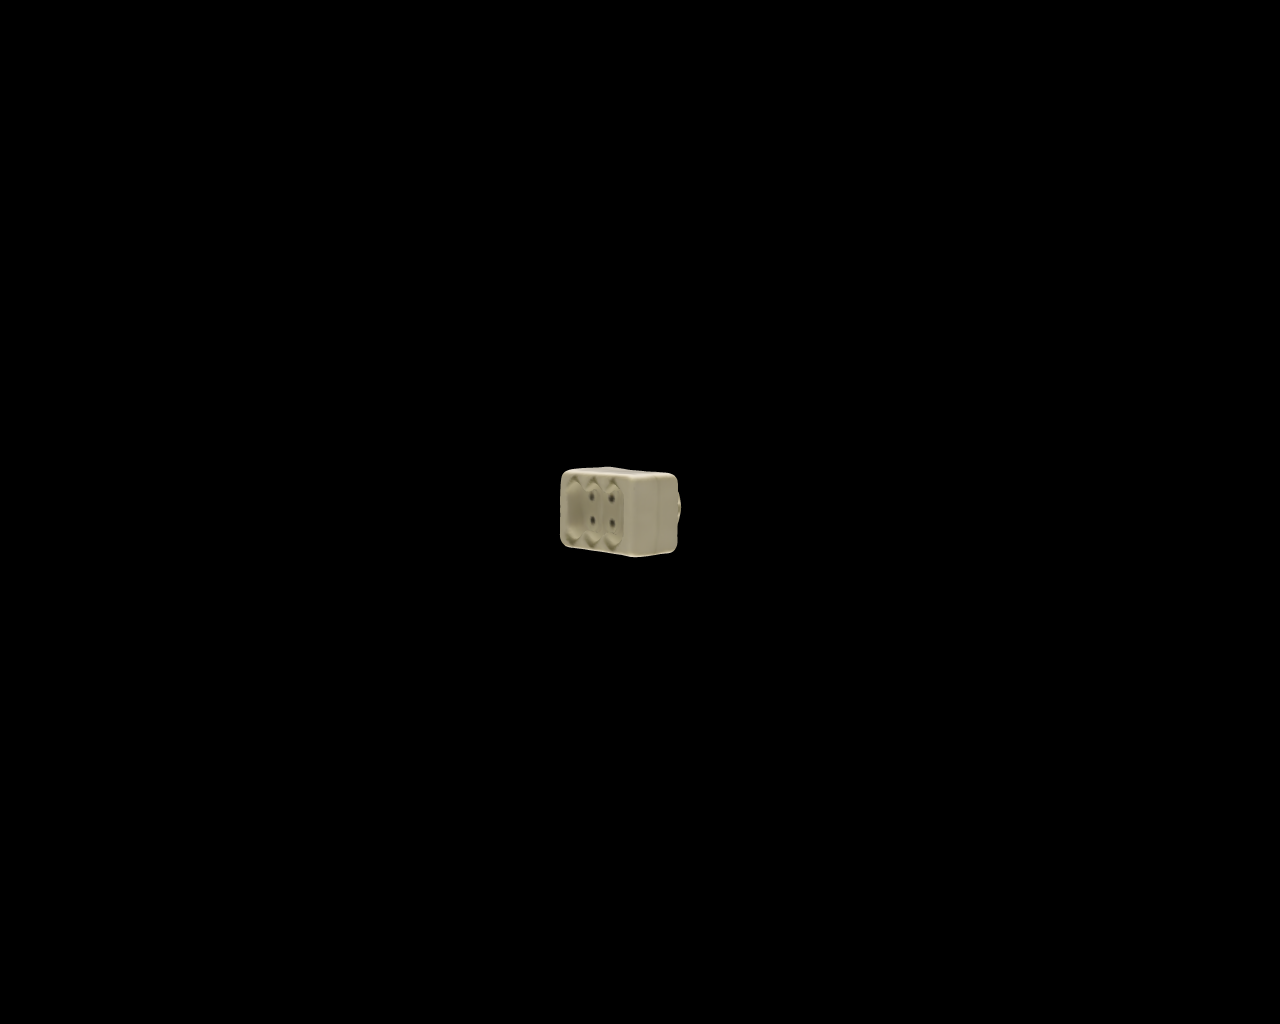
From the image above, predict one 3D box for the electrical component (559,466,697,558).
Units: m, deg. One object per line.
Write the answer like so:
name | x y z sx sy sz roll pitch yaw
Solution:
electrical component | 0.001 -0.003 0.650 0.077 0.047 0.066 -6 9 -43
